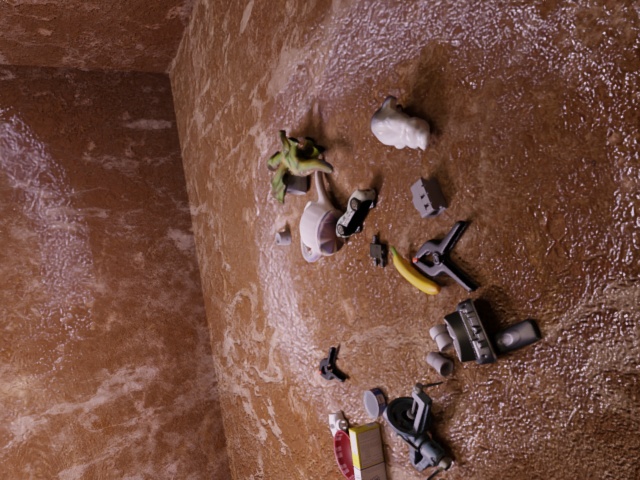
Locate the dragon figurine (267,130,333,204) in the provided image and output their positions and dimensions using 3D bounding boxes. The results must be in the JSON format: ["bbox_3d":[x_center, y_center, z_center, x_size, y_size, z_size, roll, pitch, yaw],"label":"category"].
[{"bbox_3d":[-0.091,-0.234,1.786,0.239,0.122,0.418,-66,33,22],"label":"dragon figurine"}]

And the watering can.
[{"bbox_3d":[0.005,-0.087,1.721,0.226,0.104,0.345,24,106,58],"label":"watering can"}]

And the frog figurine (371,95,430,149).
[{"bbox_3d":[0.207,-0.274,1.303,0.162,0.123,0.135,58,176,25],"label":"frog figurine"}]
